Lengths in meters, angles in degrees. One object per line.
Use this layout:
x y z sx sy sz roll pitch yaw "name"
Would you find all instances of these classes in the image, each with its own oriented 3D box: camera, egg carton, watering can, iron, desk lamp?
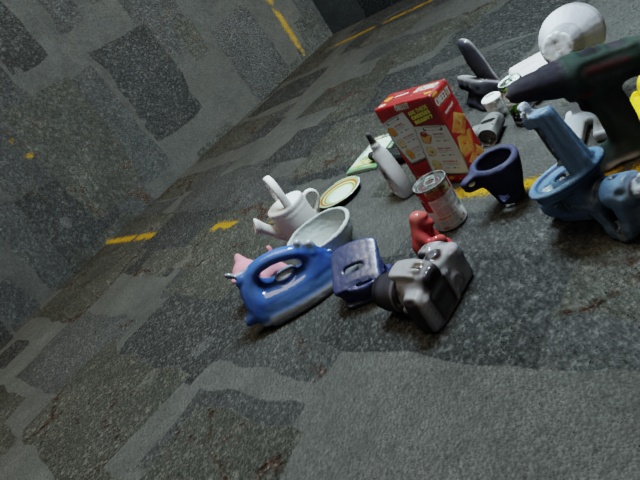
0.155 0.067 0.944 0.136 0.101 0.143 -5 39 50 "camera"
0.500 -0.378 1.333 0.107 0.069 0.150 -26 26 21 "egg carton"
-0.083 -0.071 1.397 0.173 0.194 0.100 -47 26 -24 "watering can"
-0.065 0.068 1.185 0.258 0.142 0.118 -31 25 12 "iron"
0.481 -0.318 1.071 0.117 0.214 0.203 -16 31 38 "desk lamp"

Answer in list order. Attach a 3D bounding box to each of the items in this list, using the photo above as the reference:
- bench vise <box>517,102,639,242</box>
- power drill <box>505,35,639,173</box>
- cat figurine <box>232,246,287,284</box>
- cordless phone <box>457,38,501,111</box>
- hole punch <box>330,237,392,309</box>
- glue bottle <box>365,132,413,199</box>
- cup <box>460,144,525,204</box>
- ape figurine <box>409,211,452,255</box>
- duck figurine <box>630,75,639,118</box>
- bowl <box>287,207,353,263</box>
0.381 -0.113 0.823 0.206 0.220 0.122 -1 42 52 "bench vise"
0.449 -0.219 0.941 0.229 0.209 0.075 -28 26 19 "power drill"
-0.146 0.069 1.321 0.128 0.118 0.067 -43 25 -15 "cat figurine"
0.388 -0.430 1.435 0.094 0.185 0.147 -36 24 0 "cordless phone"
0.075 0.060 1.074 0.108 0.091 0.101 -24 27 26 "hole punch"
0.150 -0.174 1.300 0.037 0.173 0.078 -39 24 -5 "glue bottle"
0.321 -0.104 1.041 0.118 0.095 0.091 -35 24 2 "cup"
0.195 -0.014 1.050 0.076 0.092 0.078 -26 26 22 "ape figurine"
0.571 -0.250 0.984 0.077 0.086 0.104 -36 24 2 "duck figurine"
0.012 0.005 1.281 0.167 0.075 0.167 -29 25 15 "bowl"
